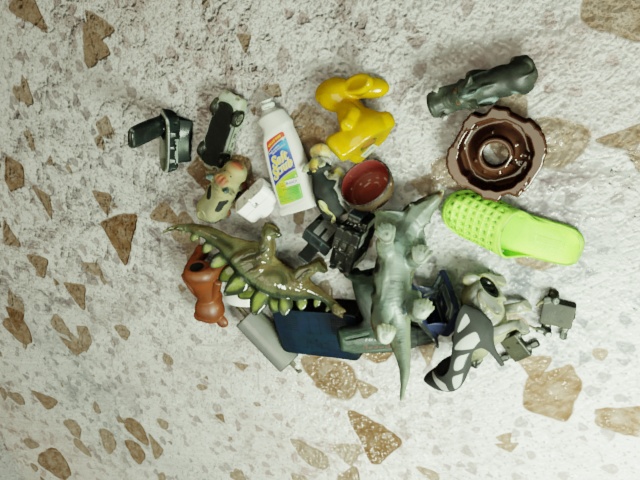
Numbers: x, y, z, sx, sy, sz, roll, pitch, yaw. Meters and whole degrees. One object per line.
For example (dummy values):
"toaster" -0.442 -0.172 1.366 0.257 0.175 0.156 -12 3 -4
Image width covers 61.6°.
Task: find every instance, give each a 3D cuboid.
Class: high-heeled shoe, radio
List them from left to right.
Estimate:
"radio" 0.005 0.216 1.327 0.230 0.073 0.131 1 113 28
"high-heeled shoe" 0.262 0.221 1.095 0.145 0.086 0.249 52 137 0

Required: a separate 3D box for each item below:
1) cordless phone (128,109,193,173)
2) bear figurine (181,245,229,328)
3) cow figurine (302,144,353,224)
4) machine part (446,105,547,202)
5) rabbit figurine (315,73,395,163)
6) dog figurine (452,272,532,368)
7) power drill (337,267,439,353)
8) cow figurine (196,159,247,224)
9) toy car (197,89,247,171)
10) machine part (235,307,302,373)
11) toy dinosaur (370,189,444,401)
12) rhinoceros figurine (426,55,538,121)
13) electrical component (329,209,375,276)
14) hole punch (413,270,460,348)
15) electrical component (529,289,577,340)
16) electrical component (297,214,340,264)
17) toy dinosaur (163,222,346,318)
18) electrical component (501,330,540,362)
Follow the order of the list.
"cordless phone" -0.385 -0.220 1.261 0.089 0.184 0.146 18 119 13
"bear figurine" -0.288 0.129 1.427 0.120 0.132 0.195 9 134 25
"cow figurine" 0.009 -0.121 1.158 0.068 0.098 0.167 -17 104 38
"machine part" 0.329 -0.162 1.003 0.180 0.056 0.179 10 115 22
"rabbit figurine" 0.059 -0.259 1.066 0.162 0.122 0.173 -46 69 31
"dog figurine" 0.317 0.168 1.120 0.172 0.121 0.190 48 128 6
"power drill" 0.144 0.153 1.203 0.232 0.086 0.207 -11 105 -5
"cow figurine" -0.234 -0.114 1.266 0.085 0.127 0.195 42 126 1
"toy car" -0.228 -0.249 1.247 0.073 0.056 0.201 30 124 5
"machine part" -0.136 0.260 1.414 0.243 0.079 0.079 45 124 1
"toy dinosaur" 0.152 0.090 1.057 0.131 0.192 0.404 8 87 5
"rhinoceros figurine" 0.285 -0.263 0.948 0.190 0.112 0.073 -13 108 23
"electrical component" 0.074 -0.007 1.164 0.058 0.115 0.134 24 121 15
"hole punch" 0.246 0.137 1.129 0.092 0.142 0.115 -24 142 12
"electrical component" 0.469 0.151 1.078 0.078 0.045 0.102 19 119 20
"electrical component" -0.002 -0.004 1.202 0.075 0.119 0.047 41 152 8
"toy dinosaur" -0.147 0.058 1.262 0.472 0.105 0.198 34 92 8
"electrical component" 0.418 0.225 1.150 0.094 0.021 0.063 -39 91 35
